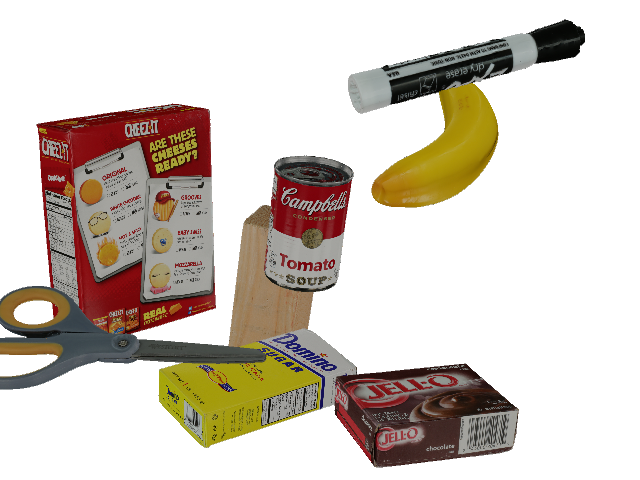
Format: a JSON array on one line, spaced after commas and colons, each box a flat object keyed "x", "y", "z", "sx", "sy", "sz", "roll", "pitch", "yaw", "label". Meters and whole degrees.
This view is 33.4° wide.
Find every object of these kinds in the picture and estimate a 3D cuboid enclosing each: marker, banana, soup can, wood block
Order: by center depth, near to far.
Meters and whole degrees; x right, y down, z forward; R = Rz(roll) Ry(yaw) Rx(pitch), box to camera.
[{"x": 0.072, "y": -0.085, "z": 0.515, "sx": 0.121, "sy": 0.020, "sz": 0.020, "roll": -16, "pitch": 4, "yaw": -13, "label": "marker"}, {"x": 0.085, "y": -0.067, "z": 0.730, "sx": 0.070, "sy": 0.037, "sz": 0.197, "roll": 11, "pitch": 33, "yaw": 8, "label": "banana"}, {"x": -0.012, "y": -0.015, "z": 0.925, "sx": 0.068, "sy": 0.102, "sz": 0.068, "roll": 6, "pitch": 23, "yaw": -3, "label": "soup can"}, {"x": -0.062, "y": 0.068, "z": 1.441, "sx": 0.090, "sy": 0.206, "sz": 0.090, "roll": 13, "pitch": 21, "yaw": 11, "label": "wood block"}]

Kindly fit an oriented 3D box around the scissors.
[{"x": -0.142, "y": 0.061, "z": 0.731, "sx": 0.201, "sy": 0.016, "sz": 0.096, "roll": -8, "pitch": 43, "yaw": -5, "label": "scissors"}]

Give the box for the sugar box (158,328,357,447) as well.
[{"x": -0.061, "y": 0.141, "z": 1.055, "sx": 0.175, "sy": 0.048, "sz": 0.093, "roll": -16, "pitch": 32, "yaw": -32, "label": "sugar box"}]

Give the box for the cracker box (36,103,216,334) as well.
[{"x": -0.189, "y": -0.019, "z": 1.061, "sx": 0.163, "sy": 0.214, "sz": 0.072, "roll": -16, "pitch": 21, "yaw": -42, "label": "cracker box"}]

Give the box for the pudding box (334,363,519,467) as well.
[{"x": 0.076, "y": 0.128, "z": 0.793, "sx": 0.113, "sy": 0.039, "sz": 0.090, "roll": -1, "pitch": 17, "yaw": -18, "label": "pudding box"}]
